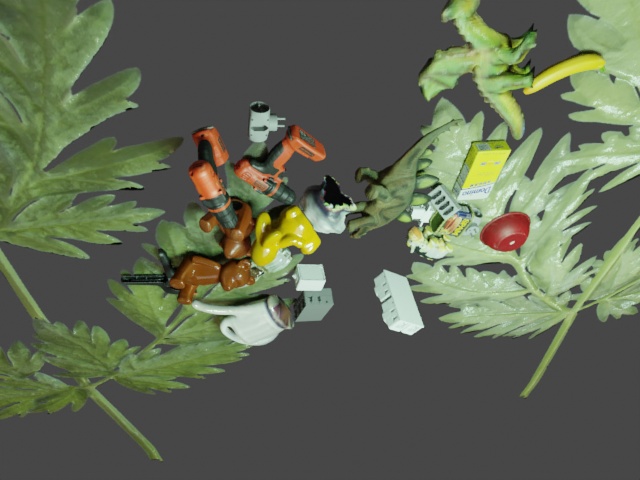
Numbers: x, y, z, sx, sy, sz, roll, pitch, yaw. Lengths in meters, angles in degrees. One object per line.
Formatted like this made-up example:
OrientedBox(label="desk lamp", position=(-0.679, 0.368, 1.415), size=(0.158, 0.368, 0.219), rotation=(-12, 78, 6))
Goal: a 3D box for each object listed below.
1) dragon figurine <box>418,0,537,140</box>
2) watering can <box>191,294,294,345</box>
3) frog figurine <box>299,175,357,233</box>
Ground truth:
OrientedBox(label="dragon figurine", position=(0.332, -0.353, 1.103), size=(0.242, 0.125, 0.401), rotation=(-2, 140, 13))
OrientedBox(label="watering can", position=(-0.221, 0.240, 1.604), size=(0.223, 0.106, 0.341), rotation=(-26, 139, 13))
OrientedBox(label="frog figurine", position=(0.004, -0.066, 1.310), size=(0.137, 0.125, 0.156), rotation=(35, 138, -3))
